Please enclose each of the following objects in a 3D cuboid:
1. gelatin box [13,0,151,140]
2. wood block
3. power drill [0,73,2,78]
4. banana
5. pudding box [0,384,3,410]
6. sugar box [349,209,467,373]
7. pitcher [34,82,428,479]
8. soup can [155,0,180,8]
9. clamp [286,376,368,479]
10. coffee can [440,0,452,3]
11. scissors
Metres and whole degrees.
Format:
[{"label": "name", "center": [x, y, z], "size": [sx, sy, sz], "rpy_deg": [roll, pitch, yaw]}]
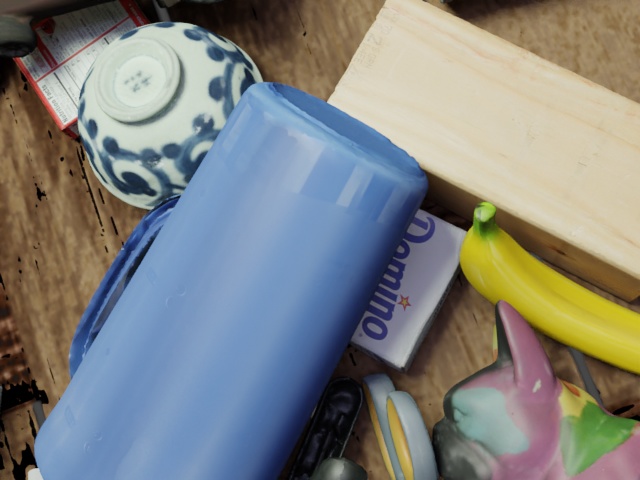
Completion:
[{"label": "gelatin box", "center": [-0.151, -0.121, 0.710], "size": [0.089, 0.030, 0.073], "rpy_deg": [-35, 78, 0]}, {"label": "wood block", "center": [0.115, -0.054, 0.632], "size": [0.206, 0.091, 0.090], "rpy_deg": [29, 85, 11]}, {"label": "power drill", "center": [-0.266, -0.201, 0.726], "size": [0.185, 0.057, 0.187], "rpy_deg": [10, 82, 17]}, {"label": "banana", "center": [0.151, 0.042, 0.614], "size": [0.197, 0.070, 0.037], "rpy_deg": [29, 78, -14]}, {"label": "pudding box", "center": [-0.229, 0.137, 0.640], "size": [0.039, 0.090, 0.113], "rpy_deg": [1, 79, 6]}, {"label": "sugar box", "center": [-0.004, 0.001, 0.659], "size": [0.176, 0.048, 0.093], "rpy_deg": [26, 82, 13]}, {"label": "pitcher", "center": [-0.051, 0.037, 0.584], "size": [0.149, 0.145, 0.243], "rpy_deg": [29, 103, -3]}, {"label": "soup can", "center": [-0.077, -0.205, 0.698], "size": [0.102, 0.068, 0.068], "rpy_deg": [-31, 77, 1]}, {"label": "clamp", "center": [-0.015, 0.161, 0.611], "size": [0.039, 0.120, 0.172], "rpy_deg": [29, 113, -1]}, {"label": "coffee can", "center": [0.132, -0.213, 0.654], "size": [0.140, 0.103, 0.103], "rpy_deg": [-13, 78, 4]}, {"label": "scissors", "center": [0.064, 0.168, 0.599], "size": [0.016, 0.096, 0.202], "rpy_deg": [-17, 74, -10]}]
